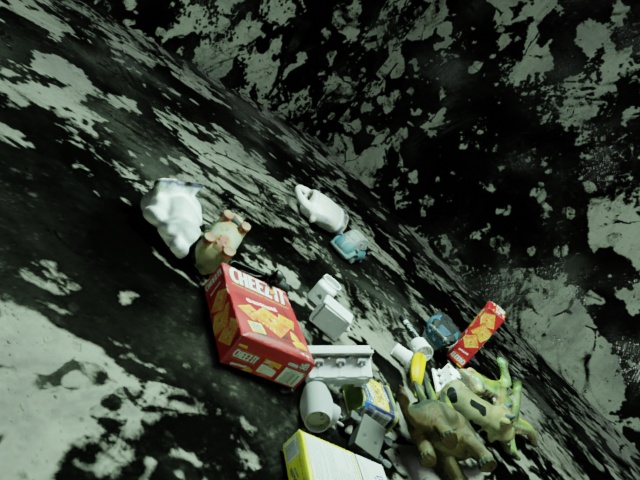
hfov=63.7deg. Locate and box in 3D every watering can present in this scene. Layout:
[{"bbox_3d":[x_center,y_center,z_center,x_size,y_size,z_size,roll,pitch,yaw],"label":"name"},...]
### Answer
[{"bbox_3d":[0.006,-0.093,1.845,0.222,0.103,0.354,34,15,-24],"label":"watering can"}]

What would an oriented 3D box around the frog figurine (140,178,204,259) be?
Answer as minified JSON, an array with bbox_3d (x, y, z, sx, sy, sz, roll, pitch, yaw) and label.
[{"bbox_3d":[-0.294,-0.036,1.043,0.122,0.161,0.136,-12,-14,18],"label":"frog figurine"}]

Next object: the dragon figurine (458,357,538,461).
[{"bbox_3d":[0.500,0.485,1.394,0.121,0.408,0.247,-31,11,30],"label":"dragon figurine"}]
